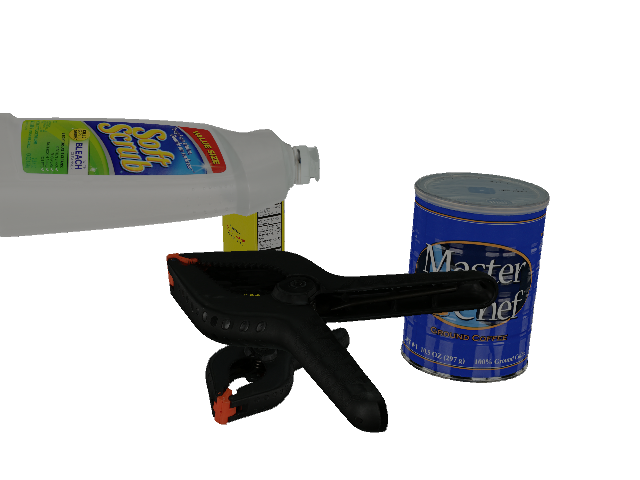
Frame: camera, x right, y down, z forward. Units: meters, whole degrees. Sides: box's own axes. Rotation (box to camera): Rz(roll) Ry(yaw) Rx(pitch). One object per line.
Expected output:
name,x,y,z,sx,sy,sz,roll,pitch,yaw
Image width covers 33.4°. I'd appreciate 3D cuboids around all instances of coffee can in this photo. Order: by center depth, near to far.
coffee can,0.119,0.026,0.836,0.103,0.140,0.103,3,17,-1

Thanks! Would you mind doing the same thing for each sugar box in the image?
sugar box,-0.078,-0.021,1.212,0.048,0.176,0.093,-15,27,-25

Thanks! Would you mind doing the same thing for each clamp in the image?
clamp,-0.003,0.039,0.669,0.210,0.036,0.164,18,32,34
clamp,-0.062,0.106,0.989,0.120,0.039,0.171,18,29,26

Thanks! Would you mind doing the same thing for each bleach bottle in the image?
bleach bottle,-0.128,-0.058,0.838,0.250,0.068,0.102,-4,45,-8
